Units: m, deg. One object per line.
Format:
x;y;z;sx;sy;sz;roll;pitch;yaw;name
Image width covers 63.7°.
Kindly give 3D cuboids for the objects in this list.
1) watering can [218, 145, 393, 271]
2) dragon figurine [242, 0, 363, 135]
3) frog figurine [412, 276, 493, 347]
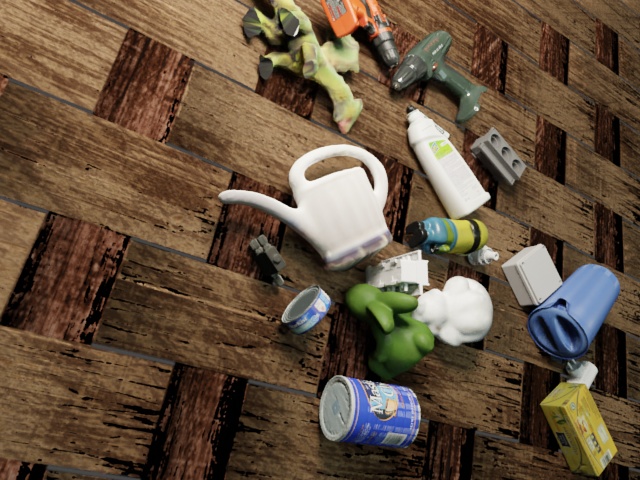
0.003;-0.046;0.917;0.351;0.103;0.224;-24;90;-34;watering can
-0.017;-0.409;1.030;0.244;0.121;0.411;-14;86;-49;dragon figurine
0.258;0.136;1.010;0.158;0.123;0.138;20;87;-37;frog figurine
